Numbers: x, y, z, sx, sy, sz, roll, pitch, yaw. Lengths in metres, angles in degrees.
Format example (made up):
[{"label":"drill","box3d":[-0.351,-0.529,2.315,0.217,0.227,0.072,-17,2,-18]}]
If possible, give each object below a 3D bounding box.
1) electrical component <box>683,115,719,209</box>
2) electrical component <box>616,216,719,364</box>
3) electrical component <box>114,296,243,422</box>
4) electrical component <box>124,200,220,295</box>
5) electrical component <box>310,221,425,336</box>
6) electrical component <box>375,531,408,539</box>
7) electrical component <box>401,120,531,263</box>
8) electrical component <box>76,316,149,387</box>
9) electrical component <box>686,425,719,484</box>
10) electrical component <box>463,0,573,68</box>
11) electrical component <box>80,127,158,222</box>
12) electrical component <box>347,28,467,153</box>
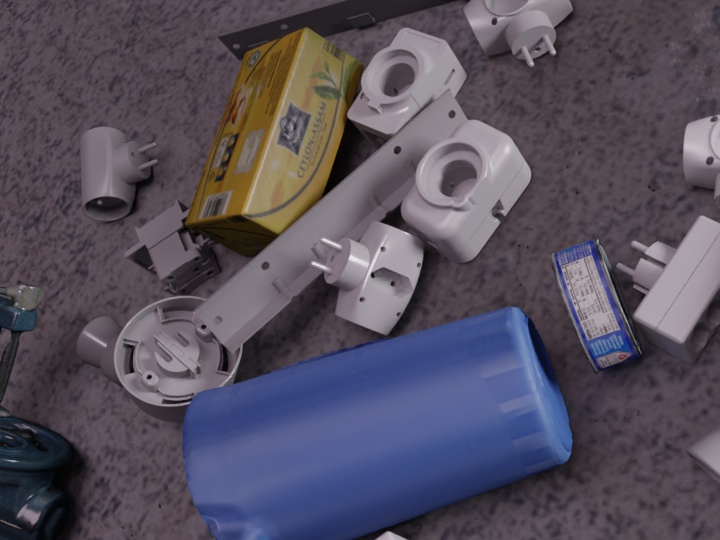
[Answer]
[{"label":"electrical component","box3d":[0.261,-0.064,0.729,0.077,0.044,0.079,1,69,27]},{"label":"electrical component","box3d":[0.209,0.005,0.721,0.076,0.047,0.083,32,84,34]},{"label":"electrical component","box3d":[-0.142,0.069,0.844,0.099,0.064,0.099,2,63,-5]},{"label":"electrical component","box3d":[-0.154,-0.017,0.919,0.081,0.042,0.063,-33,59,11]},{"label":"electrical component","box3d":[0.000,0.000,0.806,0.043,0.079,0.077,19,86,65]},{"label":"electrical component","box3d":[0.017,0.232,0.714,0.076,0.047,0.083,-37,56,7]},{"label":"electrical component","box3d":[0.079,-0.061,0.811,0.054,0.059,0.095,33,85,34]},{"label":"electrical component","box3d":[-0.204,0.069,0.902,0.055,0.045,0.045,25,81,33]},{"label":"electrical component","box3d":[0.237,0.106,0.663,0.055,0.045,0.045,-48,56,0]},{"label":"electrical component","box3d":[0.131,-0.195,0.855,0.077,0.044,0.079,-27,58,14]},{"label":"electrical component","box3d":[-0.219,-0.094,0.986,0.079,0.043,0.077,-19,60,18]},{"label":"electrical component","box3d":[0.037,-0.144,0.872,0.050,0.056,0.089,27,81,33]}]
